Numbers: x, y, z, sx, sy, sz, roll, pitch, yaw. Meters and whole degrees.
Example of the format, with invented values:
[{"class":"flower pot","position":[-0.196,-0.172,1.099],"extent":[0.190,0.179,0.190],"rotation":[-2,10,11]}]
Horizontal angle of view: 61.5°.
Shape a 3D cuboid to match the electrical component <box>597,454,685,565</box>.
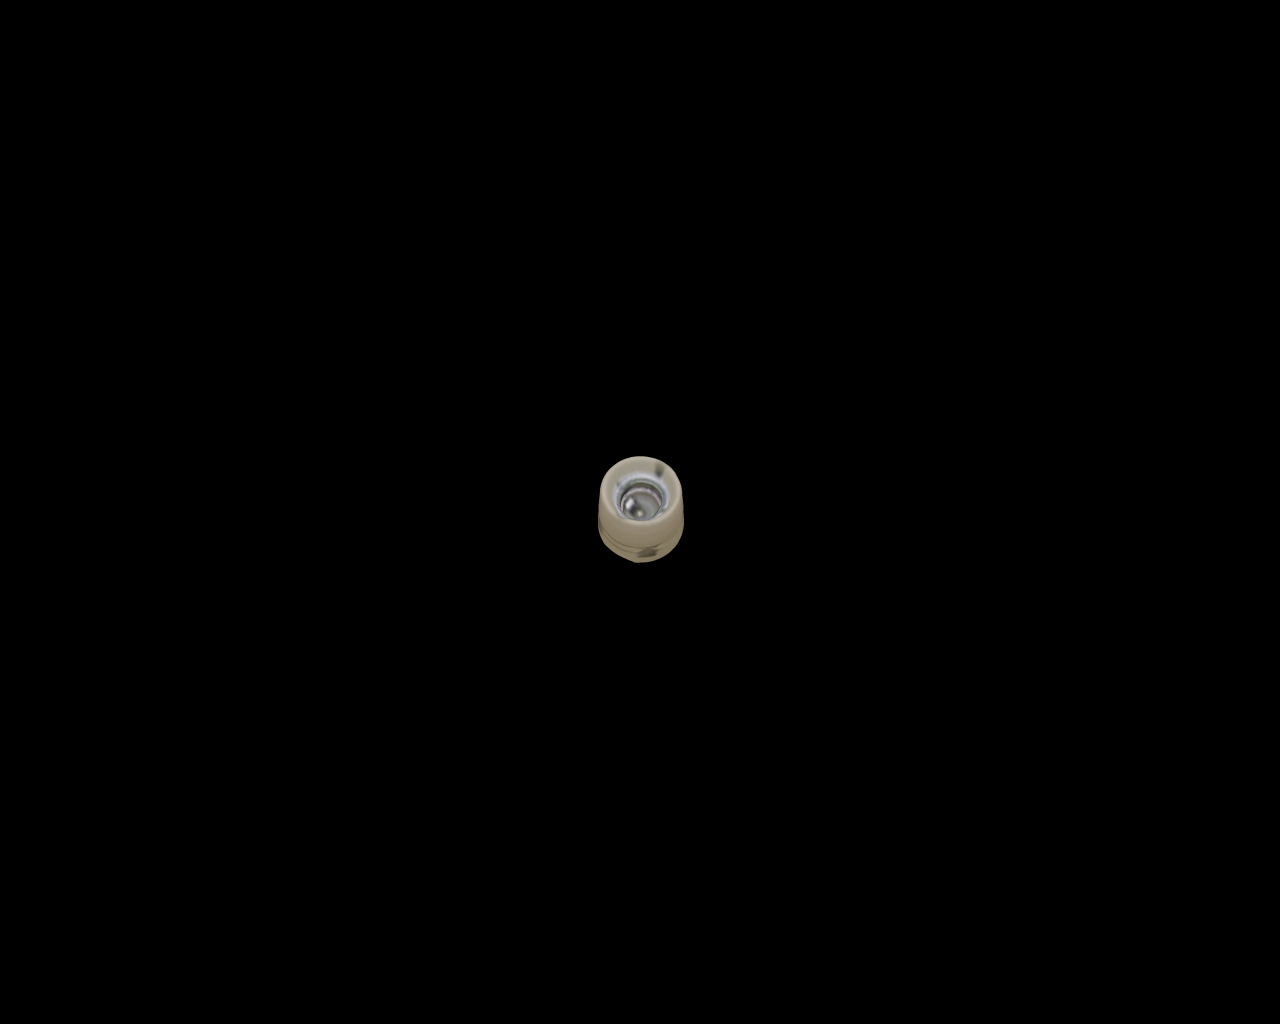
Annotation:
[{"class":"electrical component","position":[0.001,-0.003,0.650],"extent":[0.055,0.055,0.047],"rotation":[0,-28,0]}]
